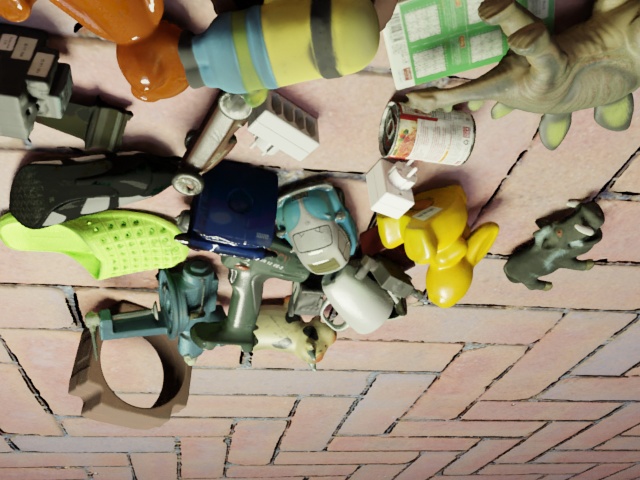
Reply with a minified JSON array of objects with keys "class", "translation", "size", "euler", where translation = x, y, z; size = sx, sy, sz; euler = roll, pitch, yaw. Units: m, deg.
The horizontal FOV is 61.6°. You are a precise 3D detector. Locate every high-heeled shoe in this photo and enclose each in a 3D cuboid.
[{"class":"high-heeled shoe","translation":[-0.310,-0.071,0.730],"size":[0.249,0.086,0.145],"euler":[-6,-173,39]}]

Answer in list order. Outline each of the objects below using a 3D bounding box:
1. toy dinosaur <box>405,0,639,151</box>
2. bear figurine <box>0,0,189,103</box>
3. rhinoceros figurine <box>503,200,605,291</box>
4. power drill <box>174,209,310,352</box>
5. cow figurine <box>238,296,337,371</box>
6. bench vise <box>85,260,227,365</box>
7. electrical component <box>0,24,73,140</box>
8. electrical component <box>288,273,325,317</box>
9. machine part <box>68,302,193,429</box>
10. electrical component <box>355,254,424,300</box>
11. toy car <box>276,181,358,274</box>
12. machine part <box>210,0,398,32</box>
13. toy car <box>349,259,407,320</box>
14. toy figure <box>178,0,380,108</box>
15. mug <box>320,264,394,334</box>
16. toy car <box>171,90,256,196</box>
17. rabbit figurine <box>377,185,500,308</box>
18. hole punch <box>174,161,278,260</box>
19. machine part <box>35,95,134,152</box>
[{"class":"toy dinosaur","translation":[0.320,-0.206,0.560],"size":[0.472,0.105,0.198],"euler":[-17,149,8]},{"class":"bear figurine","translation":[-0.187,-0.195,0.505],"size":[0.120,0.132,0.195],"euler":[-10,137,14]},{"class":"rhinoceros figurine","translation":[0.383,0.008,0.874],"size":[0.112,0.073,0.190],"euler":[23,138,-15]},{"class":"power drill","translation":[-0.139,0.066,0.838],"size":[0.232,0.086,0.207],"euler":[12,100,-31]},{"class":"cow figurine","translation":[-0.066,0.173,0.997],"size":[0.195,0.127,0.085],"euler":[1,146,-2]},{"class":"bench vise","translation":[-0.270,0.135,0.917],"size":[0.240,0.129,0.223],"euler":[-6,139,-27]},{"class":"electrical component","translation":[-0.326,-0.162,0.541],"size":[0.134,0.115,0.058],"euler":[7,144,-12]},{"class":"electrical component","translation":[-0.023,0.094,0.940],"size":[0.048,0.075,0.119],"euler":[5,138,-11]},{"class":"machine part","translation":[-0.341,0.232,0.987],"size":[0.201,0.201,0.087],"euler":[28,135,-35]},{"class":"electrical component","translation":[0.104,0.060,0.828],"size":[0.102,0.078,0.045],"euler":[24,113,-35]},{"class":"toy car","translation":[-0.002,-0.002,0.793],"size":[0.109,0.103,0.161],"euler":[-14,140,14]},{"class":"machine part","translation":[-0.016,-0.246,0.509],"size":[0.179,0.056,0.179],"euler":[-4,143,-3]},{"class":"toy car","translation":[0.100,0.089,0.961],"size":[0.074,0.056,0.201],"euler":[-13,141,22]},{"class":"toy figure","translation":[-0.036,-0.172,0.484],"size":[0.180,0.089,0.082],"euler":[-12,150,3]},{"class":"mug","translation":[0.045,0.093,0.864],"size":[0.109,0.081,0.107],"euler":[-34,114,21]},{"class":"toy car","translation":[-0.117,-0.129,0.624],"size":[0.053,0.089,0.202],"euler":[21,135,-24]},{"class":"rabbit figurine","translation":[0.181,0.014,0.801],"size":[0.162,0.122,0.173],"euler":[-31,112,-27]},{"class":"hole punch","translation":[-0.116,-0.041,0.728],"size":[0.142,0.116,0.092],"euler":[13,131,-22]},{"class":"machine part","translation":[-0.298,-0.146,0.630],"size":[0.139,0.039,0.084],"euler":[16,144,-26]}]
